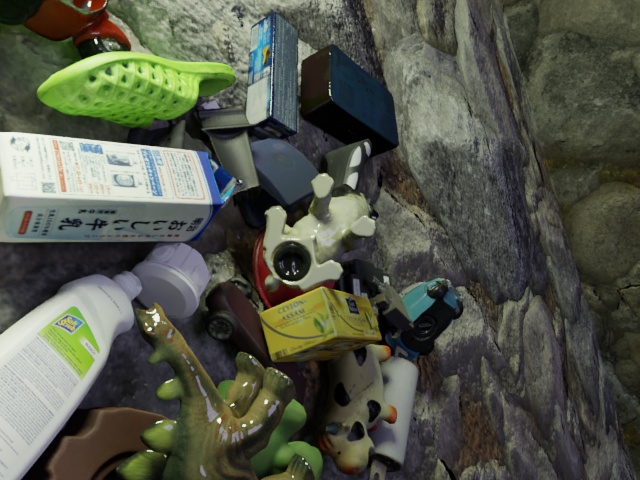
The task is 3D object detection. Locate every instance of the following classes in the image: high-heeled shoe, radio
[{"bbox_3d":[0.051,-0.085,0.936,0.249,0.086,0.145,-37,110,-48],"label":"high-heeled shoe"},{"bbox_3d":[0.059,-0.257,1.017,0.229,0.073,0.131,20,60,-50],"label":"radio"}]

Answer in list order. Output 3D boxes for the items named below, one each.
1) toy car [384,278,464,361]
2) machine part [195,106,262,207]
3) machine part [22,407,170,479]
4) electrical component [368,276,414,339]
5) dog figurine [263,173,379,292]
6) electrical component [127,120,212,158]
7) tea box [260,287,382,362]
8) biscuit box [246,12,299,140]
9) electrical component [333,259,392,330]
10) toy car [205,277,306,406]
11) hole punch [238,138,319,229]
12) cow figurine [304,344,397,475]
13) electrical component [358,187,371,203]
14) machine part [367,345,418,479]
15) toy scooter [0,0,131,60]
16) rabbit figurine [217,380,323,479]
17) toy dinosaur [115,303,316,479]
[{"bbox_3d":[0.179,0.132,0.994,0.109,0.161,0.103,40,3,-29],"label":"toy car"},{"bbox_3d":[-0.111,-0.112,0.693,0.084,0.039,0.139,-6,72,-36],"label":"machine part"},{"bbox_3d":[-0.194,0.242,0.501,0.179,0.056,0.179,25,57,-47],"label":"machine part"},{"bbox_3d":[0.110,0.114,0.872,0.102,0.045,0.078,42,18,-40],"label":"electrical component"},{"bbox_3d":[0.002,-0.001,0.746,0.121,0.172,0.190,57,6,5],"label":"dog figurine"},{"bbox_3d":[-0.170,-0.088,0.641,0.119,0.075,0.048,65,23,-63],"label":"electrical component"},{"bbox_3d":[0.006,0.117,0.722,0.169,0.098,0.068,25,44,-65],"label":"tea box"},{"bbox_3d":[-0.074,-0.255,0.847,0.062,0.059,0.202,23,60,-45],"label":"biscuit box"},{"bbox_3d":[0.066,0.094,0.903,0.134,0.058,0.115,17,62,-49],"label":"electrical component"},{"bbox_3d":[-0.081,0.139,0.694,0.202,0.053,0.089,57,18,-24],"label":"toy car"},{"bbox_3d":[-0.065,-0.091,0.775,0.142,0.092,0.115,-34,101,-49],"label":"hole punch"},{"bbox_3d":[0.045,0.239,0.788,0.127,0.085,0.195,21,50,-27],"label":"cow figurine"},{"bbox_3d":[0.071,-0.051,0.994,0.063,0.021,0.094,45,45,-33],"label":"electrical component"},{"bbox_3d":[0.111,0.279,0.875,0.079,0.079,0.243,48,44,-31],"label":"machine part"},{"bbox_3d":[-0.279,-0.269,0.567,0.183,0.075,0.135,25,58,-50],"label":"toy scooter"},{"bbox_3d":[-0.054,0.266,0.626,0.170,0.121,0.159,46,50,-37],"label":"rabbit figurine"},{"bbox_3d":[-0.071,0.276,0.489,0.198,0.105,0.470,-29,101,-27],"label":"toy dinosaur"}]
